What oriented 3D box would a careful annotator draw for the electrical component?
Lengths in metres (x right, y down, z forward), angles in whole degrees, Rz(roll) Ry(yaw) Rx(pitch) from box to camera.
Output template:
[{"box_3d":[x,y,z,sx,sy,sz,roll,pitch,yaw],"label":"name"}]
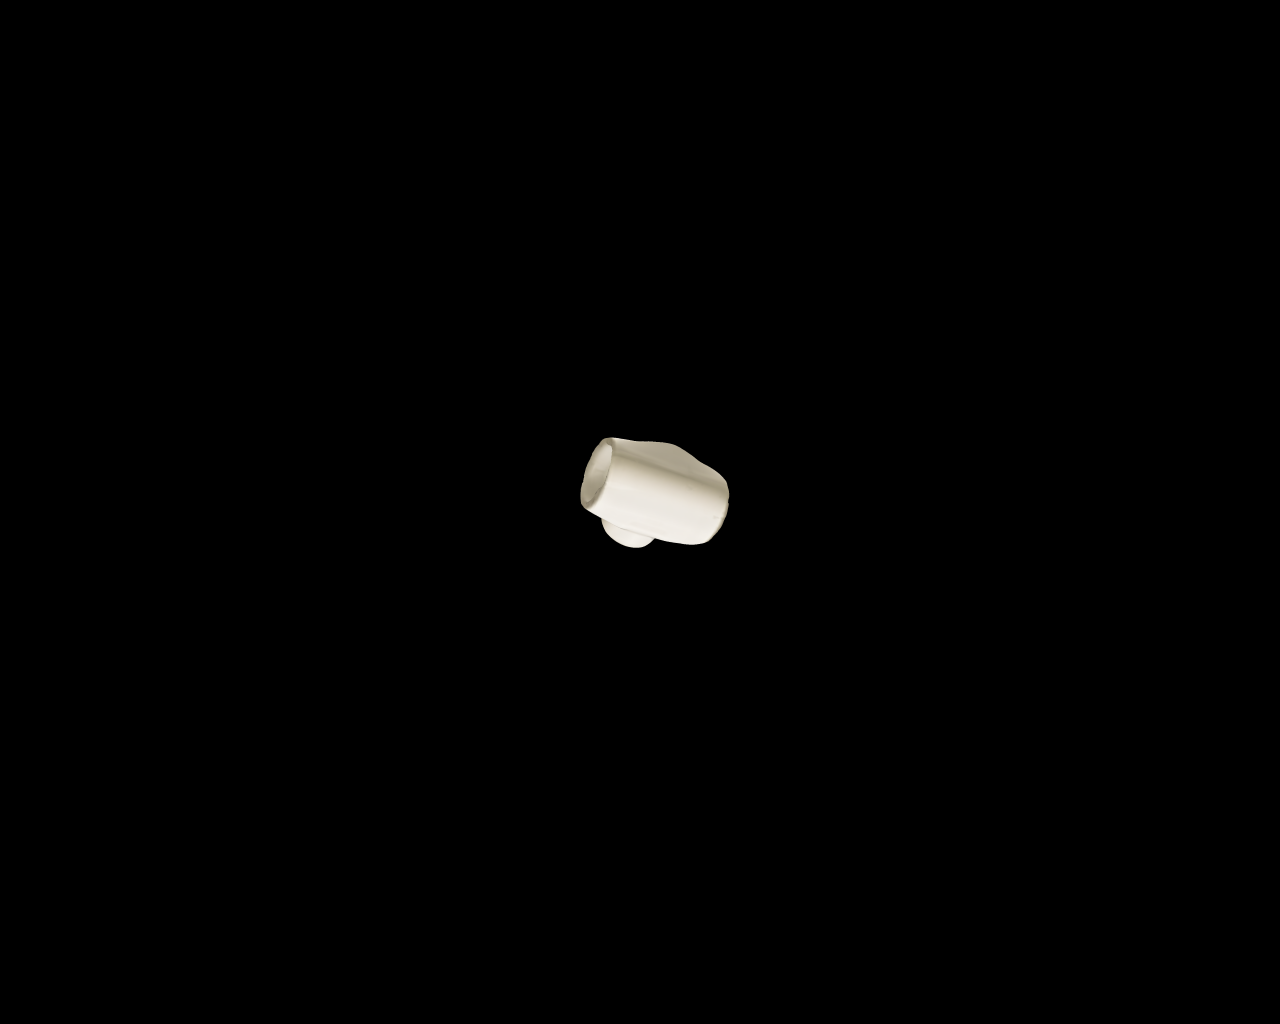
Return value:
[{"box_3d":[0.001,-0.003,0.650,0.077,0.043,0.079,17,-40,-22],"label":"electrical component"}]
